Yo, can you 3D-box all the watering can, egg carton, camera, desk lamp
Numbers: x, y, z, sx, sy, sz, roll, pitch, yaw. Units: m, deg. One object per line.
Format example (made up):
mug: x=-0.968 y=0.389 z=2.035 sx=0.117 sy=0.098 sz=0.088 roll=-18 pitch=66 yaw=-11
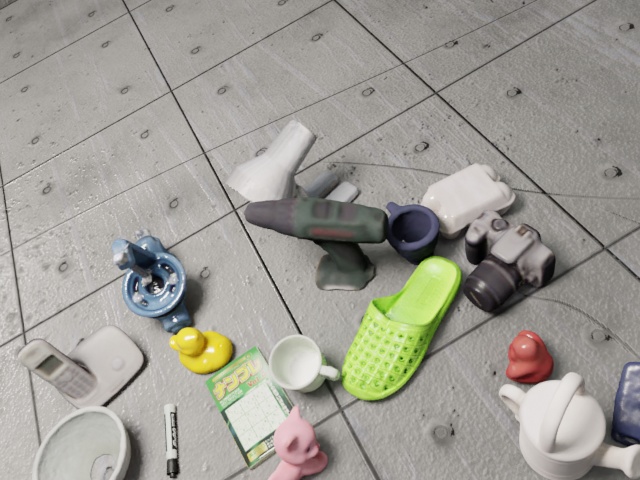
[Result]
watering can: x=0.307 y=0.229 z=0.710 sx=0.172 sy=0.194 sz=0.101 roll=6 pitch=59 yaw=23
egg carton: x=0.260 y=-0.070 z=1.015 sx=0.150 sy=0.070 sz=0.107 roll=-27 pitch=52 yaw=-1
camera: x=0.280 y=0.035 z=0.915 sx=0.137 sy=0.101 sz=0.142 roll=-43 pitch=54 yaw=-12
desk lamp: x=-0.052 y=-0.105 z=1.057 sx=0.117 sy=0.214 sz=0.203 roll=34 pitch=72 yaw=34

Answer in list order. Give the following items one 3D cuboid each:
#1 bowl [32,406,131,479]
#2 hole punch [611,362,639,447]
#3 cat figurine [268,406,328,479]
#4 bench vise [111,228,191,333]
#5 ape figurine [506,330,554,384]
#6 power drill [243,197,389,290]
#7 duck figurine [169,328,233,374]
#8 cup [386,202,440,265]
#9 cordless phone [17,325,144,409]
bowl: x=-0.372 y=0.362 z=0.930 sx=0.167 sy=0.075 sz=0.167 roll=-9 pitch=54 yaw=13
hole punch: x=0.439 y=0.221 z=0.736 sx=0.108 sy=0.091 sz=0.101 roll=11 pitch=61 yaw=25
cat figurine: x=-0.043 y=0.312 z=0.823 sx=0.067 sy=0.118 sz=0.128 roll=22 pitch=66 yaw=30
bench vise: x=-0.326 y=0.051 z=1.039 sx=0.121 sy=0.220 sz=0.206 roll=-42 pitch=53 yaw=-11
ape figurine: x=0.297 y=0.165 z=0.824 sx=0.078 sy=0.092 sz=0.076 roll=-43 pitch=54 yaw=-13
power drill: x=0.009 y=0.003 z=0.963 sx=0.229 sy=0.209 sz=0.075 roll=-2 pitch=56 yaw=18
duck figurine: x=-0.210 y=0.183 z=0.992 sx=0.104 sy=0.086 sz=0.077 roll=-4 pitch=56 yaw=17
cup: x=0.157 y=-0.008 z=0.991 sx=0.092 sy=0.095 sz=0.117 roll=-35 pitch=52 yaw=-6
cordless phone: x=-0.408 y=0.201 z=0.985 sx=0.093 sy=0.185 sz=0.148 roll=34 pitch=72 yaw=34
